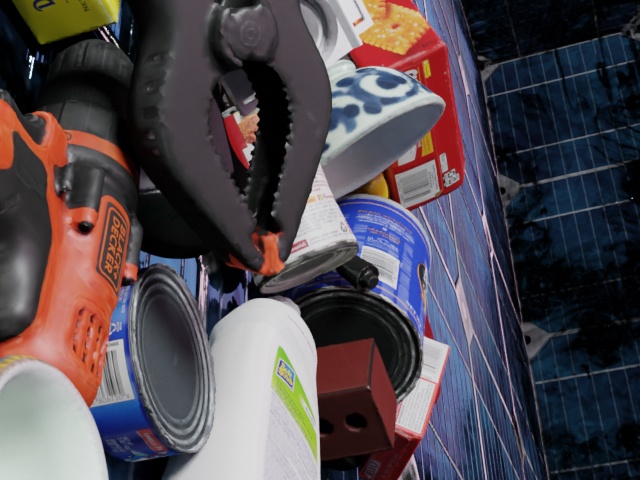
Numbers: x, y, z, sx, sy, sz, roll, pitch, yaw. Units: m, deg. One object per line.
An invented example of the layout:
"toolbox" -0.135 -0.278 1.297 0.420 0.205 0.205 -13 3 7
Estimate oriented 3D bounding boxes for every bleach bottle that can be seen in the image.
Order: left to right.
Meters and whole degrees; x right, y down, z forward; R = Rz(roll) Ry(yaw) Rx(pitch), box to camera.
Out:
"bleach bottle" -0.032 0.114 0.552 0.250 0.068 0.102 -81 151 -61

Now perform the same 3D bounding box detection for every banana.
"banana" 0.024 -0.045 0.886 0.198 0.037 0.069 -124 -163 -70

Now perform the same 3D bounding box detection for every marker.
"marker" -0.005 0.001 0.692 0.121 0.020 0.020 34 -20 41

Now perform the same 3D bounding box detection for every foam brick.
"foam brick" 0.004 0.103 0.672 0.051 0.078 0.053 -77 150 -57

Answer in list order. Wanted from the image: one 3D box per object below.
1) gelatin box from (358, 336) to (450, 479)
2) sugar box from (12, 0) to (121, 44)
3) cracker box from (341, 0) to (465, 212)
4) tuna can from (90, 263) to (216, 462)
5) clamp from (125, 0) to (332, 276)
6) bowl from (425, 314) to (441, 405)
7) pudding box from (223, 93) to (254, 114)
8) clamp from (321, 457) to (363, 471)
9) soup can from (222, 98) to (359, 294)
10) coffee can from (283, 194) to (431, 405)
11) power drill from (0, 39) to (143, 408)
"gelatin box" 0.060 0.123 0.767 0.073 0.030 0.089 111 3 -47
"sugar box" -0.121 -0.182 0.495 0.176 0.048 0.093 -94 164 -45
"cracker box" 0.039 -0.152 0.873 0.164 0.072 0.214 71 -6 -51
"tuna can" -0.078 0.055 0.478 0.086 0.034 0.086 -13 90 -76
"clamp" -0.047 -0.086 0.419 0.164 0.036 0.210 -11 107 -38
"bowl" 0.074 0.107 0.991 0.162 0.055 0.162 -13 90 -76
"pudding box" -0.047 -0.138 0.746 0.113 0.039 0.090 -78 153 -45
"clamp" 0.025 0.132 0.813 0.171 0.039 0.120 -53 131 -62
"soup can" -0.026 -0.027 0.642 0.102 0.068 0.068 66 12 12
"coffee can" 0.025 0.043 0.752 0.140 0.103 0.103 -75 149 -62
"power drill" -0.118 -0.053 0.369 0.187 0.057 0.184 62 20 -47
